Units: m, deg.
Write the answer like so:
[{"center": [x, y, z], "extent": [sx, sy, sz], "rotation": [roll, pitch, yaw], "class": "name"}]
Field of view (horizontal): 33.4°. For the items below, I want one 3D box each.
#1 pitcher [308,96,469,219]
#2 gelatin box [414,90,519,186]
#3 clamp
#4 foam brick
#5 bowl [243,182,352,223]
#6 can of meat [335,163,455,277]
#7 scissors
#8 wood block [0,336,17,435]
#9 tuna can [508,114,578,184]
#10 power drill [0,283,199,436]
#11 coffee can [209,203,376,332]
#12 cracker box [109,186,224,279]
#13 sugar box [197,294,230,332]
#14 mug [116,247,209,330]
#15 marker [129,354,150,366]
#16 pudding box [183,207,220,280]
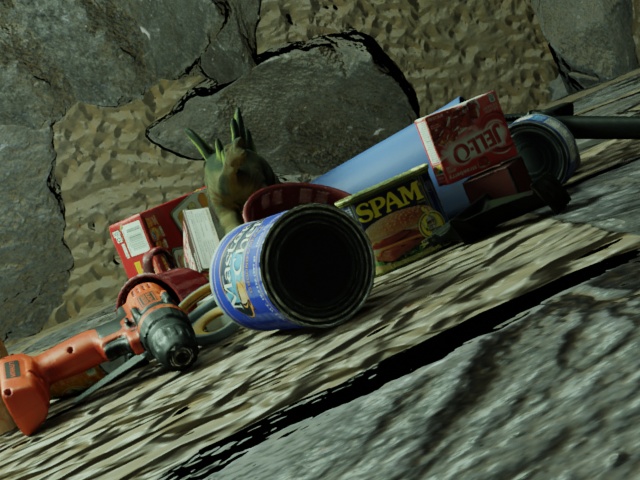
[{"center": [0.101, -0.065, 1.312], "extent": [0.243, 0.149, 0.145], "rotation": [-25, 45, 19], "class": "pitcher"}, {"center": [0.151, -0.104, 1.095], "extent": [0.089, 0.073, 0.030], "rotation": [-22, 5, -18], "class": "gelatin box"}, {"center": [0.260, -0.128, 1.205], "extent": [0.209, 0.036, 0.165], "rotation": [-10, 16, -28], "class": "clamp"}, {"center": [0.186, -0.050, 1.096], "extent": [0.053, 0.051, 0.078], "rotation": [-22, 4, 22], "class": "foam brick"}, {"center": [-0.008, 0.001, 1.164], "extent": [0.162, 0.055, 0.162], "rotation": [8, 33, -6], "class": "bowl"}, {"center": [0.077, -0.019, 1.079], "extent": [0.102, 0.084, 0.057], "rotation": [-23, 4, 1], "class": "can of meat"}, {"center": [-0.157, 0.114, 1.093], "extent": [0.201, 0.016, 0.096], "rotation": [-44, 38, -23], "class": "scissors"}, {"center": [-0.393, 0.114, 1.129], "extent": [0.091, 0.206, 0.090], "rotation": [-23, 4, -1], "class": "wood block"}, {"center": [0.227, -0.088, 1.131], "extent": [0.086, 0.086, 0.033], "rotation": [-21, 7, 34], "class": "tuna can"}, {"center": [-0.213, 0.116, 1.033], "extent": [0.187, 0.057, 0.185], "rotation": [-26, 19, -11], "class": "power drill"}, {"center": [-0.027, 0.027, 0.924], "extent": [0.102, 0.103, 0.140], "rotation": [-25, 4, -23], "class": "coffee can"}, {"center": [-0.197, 0.021, 1.563], "extent": [0.072, 0.164, 0.213], "rotation": [-19, 6, 30], "class": "cracker box"}, {"center": [-0.058, 0.050, 1.225], "extent": [0.093, 0.048, 0.176], "rotation": [-21, 3, 27], "class": "sugar box"}, {"center": [-0.173, 0.065, 1.207], "extent": [0.093, 0.117, 0.081], "rotation": [-15, 2, 25], "class": "mug"}, {"center": [-0.230, 0.140, 1.199], "extent": [0.121, 0.020, 0.020], "rotation": [-20, 5, 40], "class": "marker"}, {"center": [-0.140, 0.029, 1.302], "extent": [0.039, 0.090, 0.113], "rotation": [-11, 44, -15], "class": "pudding box"}]
